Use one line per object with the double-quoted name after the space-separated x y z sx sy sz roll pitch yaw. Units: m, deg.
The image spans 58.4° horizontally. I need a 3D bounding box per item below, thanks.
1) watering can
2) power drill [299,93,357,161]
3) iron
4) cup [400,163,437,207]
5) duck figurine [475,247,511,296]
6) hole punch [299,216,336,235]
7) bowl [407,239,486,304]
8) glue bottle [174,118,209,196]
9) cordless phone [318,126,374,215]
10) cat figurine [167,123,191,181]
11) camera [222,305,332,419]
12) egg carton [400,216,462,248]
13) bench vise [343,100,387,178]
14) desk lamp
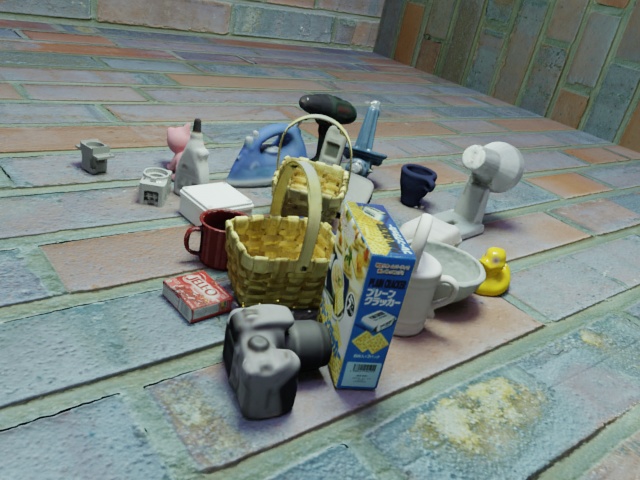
0.135 0.047 0.917 0.173 0.194 0.101 8 27 -9 "watering can"
0.008 -0.280 1.489 0.075 0.208 0.230 27 30 27 "power drill"
-0.126 -0.216 1.379 0.118 0.141 0.259 27 30 27 "iron"
0.242 -0.126 1.419 0.092 0.095 0.117 -1 29 -26 "cup"
0.337 0.054 1.116 0.105 0.086 0.077 -8 33 -36 "duck figurine"
0.010 0.004 1.063 0.101 0.091 0.108 -13 36 -41 "hole punch"
0.210 0.068 1.045 0.167 0.075 0.167 10 26 -5 "bowl"
-0.260 -0.167 1.188 0.078 0.173 0.037 24 29 22 "glue bottle"
0.054 -0.152 1.285 0.147 0.185 0.094 20 27 15 "cordless phone"
-0.312 -0.207 1.306 0.067 0.118 0.127 -3 30 -28 "cat figurine"
-0.049 0.143 0.750 0.137 0.101 0.142 1 29 -23 "camera"
0.224 0.001 1.189 0.107 0.069 0.151 27 30 27 "egg carton"
0.119 -0.224 1.416 0.121 0.220 0.207 8 27 -10 "bench vise"
0.369 -0.124 1.338 0.117 0.213 0.204 32 32 34 "desk lamp"
